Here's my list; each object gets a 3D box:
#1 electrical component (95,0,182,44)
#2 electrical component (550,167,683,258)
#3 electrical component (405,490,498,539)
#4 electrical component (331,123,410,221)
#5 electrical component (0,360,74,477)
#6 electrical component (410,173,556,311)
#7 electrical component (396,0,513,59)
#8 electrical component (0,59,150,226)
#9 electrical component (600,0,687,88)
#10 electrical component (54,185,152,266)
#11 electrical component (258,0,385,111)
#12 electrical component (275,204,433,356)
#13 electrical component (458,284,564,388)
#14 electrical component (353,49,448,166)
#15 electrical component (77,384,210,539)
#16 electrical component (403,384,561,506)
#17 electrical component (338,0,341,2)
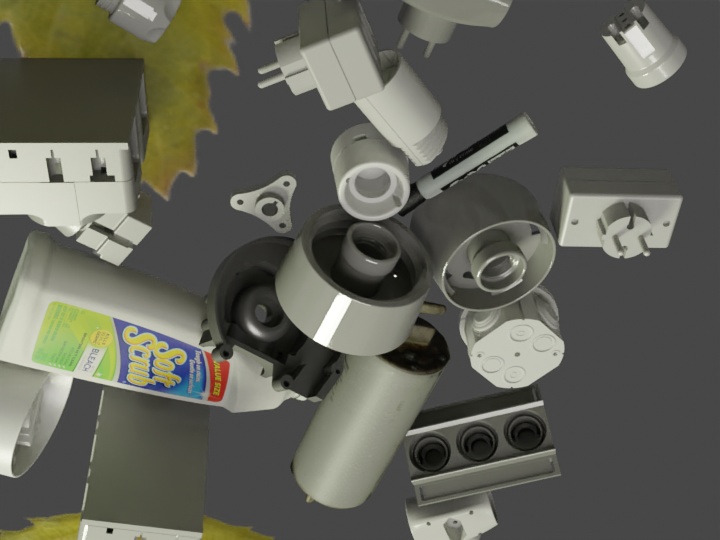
[{"bbox_3d":[-0.143,-0.171,0.660,0.062,0.043,0.043,28,121,-23],"label":"electrical component"},{"bbox_3d":[0.189,-0.034,0.777,0.083,0.075,0.047,1,129,-5],"label":"electrical component"},{"bbox_3d":[0.091,0.236,1.006,0.077,0.043,0.079,-17,129,9],"label":"electrical component"},{"bbox_3d":[0.008,-0.067,0.753,0.055,0.047,0.055,-2,129,-3],"label":"electrical component"},{"bbox_3d":[-0.268,0.112,0.845,0.064,0.099,0.099,9,128,-4],"label":"electrical component"},{"bbox_3d":[0.094,-0.019,0.804,0.099,0.064,0.099,-12,135,-12],"label":"electrical component"},{"bbox_3d":[0.048,-0.170,0.677,0.077,0.043,0.079,15,127,-16],"label":"electrical component"},{"bbox_3d":[-0.234,-0.083,0.683,0.186,0.105,0.060,-1,129,-4],"label":"electrical component"},{"bbox_3d":[0.186,-0.150,0.709,0.040,0.040,0.046,-36,117,22],"label":"electrical component"},{"bbox_3d":[-0.183,-0.039,0.762,0.055,0.048,0.066,28,122,-33],"label":"electrical component"},{"bbox_3d":[-0.030,-0.135,0.684,0.077,0.065,0.047,-19,128,10],"label":"electrical component"},{"bbox_3d":[0.000,0.000,0.763,0.108,0.108,0.060,14,134,-15],"label":"electrical component"},{"bbox_3d":[0.121,0.050,0.855,0.080,0.051,0.080,-2,129,-3],"label":"electrical component"},{"bbox_3d":[0.031,-0.105,0.724,0.043,0.043,0.081,-30,130,18],"label":"electrical component"},{"bbox_3d":[-0.171,0.165,0.858,0.089,0.150,0.061,10,126,-12],"label":"electrical component"},{"bbox_3d":[0.103,0.152,0.923,0.121,0.078,0.063,-14,158,6],"label":"electrical component"},{"bbox_3d":[-0.022,-0.196,0.650,0.055,0.048,0.066,-5,129,-10],"label":"electrical component"}]
